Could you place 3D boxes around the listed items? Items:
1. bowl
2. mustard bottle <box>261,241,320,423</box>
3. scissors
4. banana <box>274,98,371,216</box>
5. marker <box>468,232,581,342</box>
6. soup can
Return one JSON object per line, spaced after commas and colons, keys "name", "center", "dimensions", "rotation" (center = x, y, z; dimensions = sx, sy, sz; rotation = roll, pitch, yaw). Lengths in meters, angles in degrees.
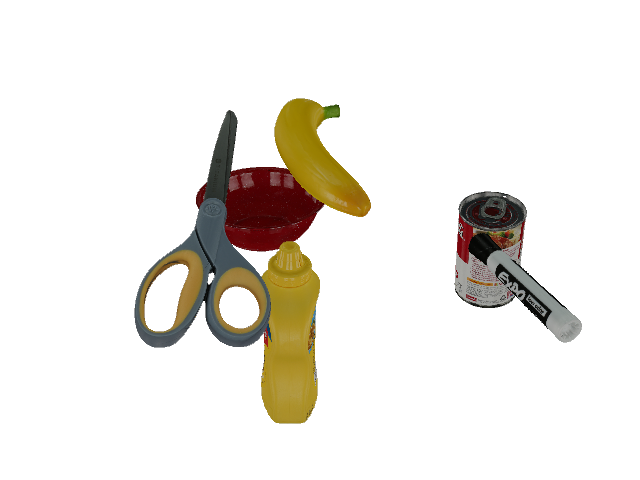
{"name": "bowl", "center": [-0.074, -0.032, 1.330], "dimensions": [0.162, 0.055, 0.162], "rotation": [0, 31, 0]}
{"name": "mustard bottle", "center": [-0.030, 0.081, 1.036], "dimensions": [0.058, 0.192, 0.096], "rotation": [2, 38, 0]}
{"name": "scissors", "center": [-0.059, -0.006, 0.728], "dimensions": [0.096, 0.201, 0.016], "rotation": [20, -35, 7]}
{"name": "banana", "center": [-0.004, -0.081, 0.929], "dimensions": [0.069, 0.037, 0.198], "rotation": [-2, 34, -7]}
{"name": "marker", "center": [0.140, 0.030, 0.749], "dimensions": [0.020, 0.020, 0.121], "rotation": [0, 30, -28]}
{"name": "soup can", "center": [0.174, 0.010, 1.098], "dimensions": [0.068, 0.102, 0.068], "rotation": [-1, 36, 1]}
